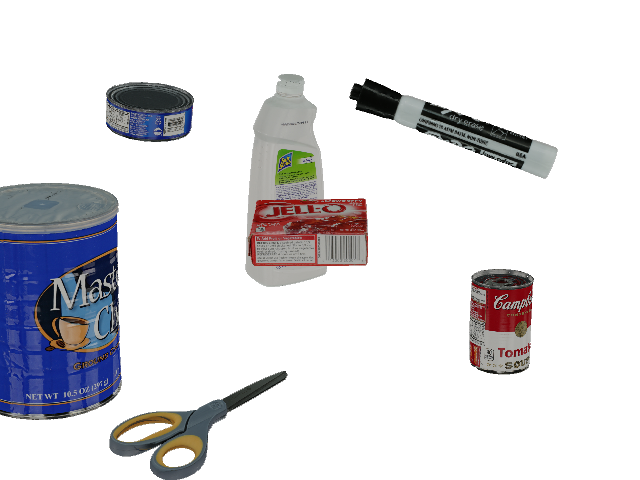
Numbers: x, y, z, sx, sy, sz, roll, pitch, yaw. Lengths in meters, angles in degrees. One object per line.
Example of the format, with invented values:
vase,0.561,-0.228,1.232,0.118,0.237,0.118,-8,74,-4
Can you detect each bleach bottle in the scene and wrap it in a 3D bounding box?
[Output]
bleach bottle,-0.035,-0.073,1.268,0.102,0.251,0.068,-13,30,-34

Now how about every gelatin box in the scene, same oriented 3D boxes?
gelatin box,-0.008,-0.008,0.819,0.089,0.030,0.073,0,22,2

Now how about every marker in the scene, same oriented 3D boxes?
marker,0.074,-0.065,0.607,0.121,0.020,0.020,21,2,5

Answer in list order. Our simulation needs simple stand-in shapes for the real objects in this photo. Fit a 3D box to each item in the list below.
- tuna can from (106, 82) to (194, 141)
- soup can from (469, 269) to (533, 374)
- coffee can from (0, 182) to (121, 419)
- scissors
tuna can,-0.169,-0.127,1.055,0.086,0.034,0.086,6,25,-3
soup can,0.200,0.090,1.184,0.068,0.102,0.068,-1,14,0
coffee can,-0.193,0.040,0.750,0.103,0.140,0.103,2,18,-1
scissors,-0.094,0.170,0.985,0.201,0.016,0.096,-12,33,-31
